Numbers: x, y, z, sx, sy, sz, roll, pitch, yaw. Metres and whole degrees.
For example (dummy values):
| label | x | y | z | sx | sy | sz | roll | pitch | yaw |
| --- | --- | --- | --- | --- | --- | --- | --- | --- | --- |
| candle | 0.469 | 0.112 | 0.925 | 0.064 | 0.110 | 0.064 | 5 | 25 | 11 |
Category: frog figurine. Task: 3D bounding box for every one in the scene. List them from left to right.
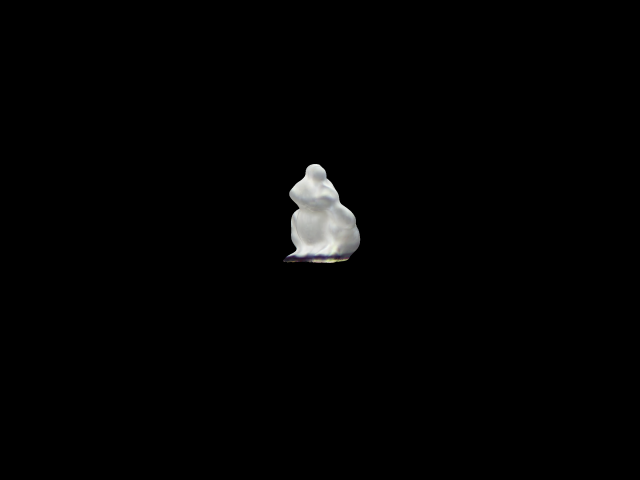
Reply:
| label | x | y | z | sx | sy | sz | roll | pitch | yaw |
| --- | --- | --- | --- | --- | --- | --- | --- | --- | --- |
| frog figurine | 0.003 | -0.043 | 0.850 | 0.123 | 0.160 | 0.137 | 1 | -2 | -27 |
